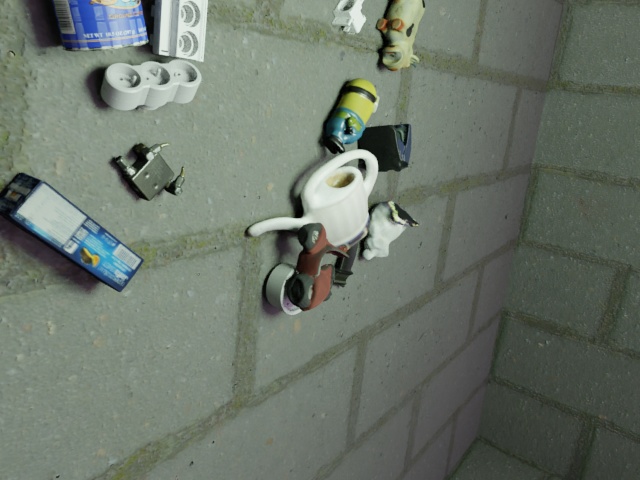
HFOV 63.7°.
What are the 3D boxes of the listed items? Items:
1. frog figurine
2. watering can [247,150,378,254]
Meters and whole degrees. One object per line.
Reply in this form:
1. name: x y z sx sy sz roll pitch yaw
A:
1. frog figurine: 0.166 -0.023 1.393 0.157 0.124 0.138 -45 165 24
2. watering can: 0.003 -0.057 1.129 0.351 0.105 0.219 -38 137 -21
